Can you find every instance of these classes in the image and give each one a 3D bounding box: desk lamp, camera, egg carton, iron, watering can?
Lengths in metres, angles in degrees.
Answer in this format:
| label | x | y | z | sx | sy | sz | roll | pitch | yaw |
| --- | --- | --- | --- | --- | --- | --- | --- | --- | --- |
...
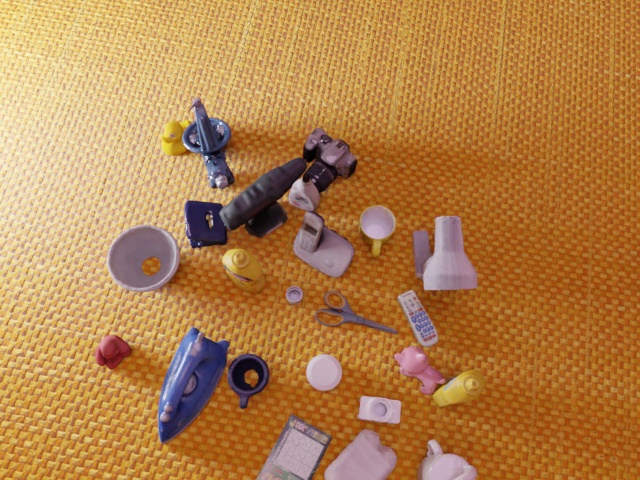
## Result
| label | x | y | z | sx | sy | sz | roll | pitch | yaw |
| --- | --- | --- | --- | --- | --- | --- | --- | --- | --- |
| desk lamp | 0.285 | 0.041 | 1.335 | 0.118 | 0.213 | 0.203 | -2 | 71 | -4 |
| camera | 0.005 | -0.198 | 1.461 | 0.143 | 0.101 | 0.137 | 38 | 73 | 10 |
| egg carton | 0.090 | 0.495 | 1.243 | 0.107 | 0.069 | 0.150 | 43 | 74 | 11 |
| iron | -0.296 | 0.317 | 1.244 | 0.118 | 0.141 | 0.258 | 21 | 71 | 4 |
| watering can | 0.275 | 0.502 | 1.185 | 0.172 | 0.194 | 0.101 | 43 | 74 | 11 |

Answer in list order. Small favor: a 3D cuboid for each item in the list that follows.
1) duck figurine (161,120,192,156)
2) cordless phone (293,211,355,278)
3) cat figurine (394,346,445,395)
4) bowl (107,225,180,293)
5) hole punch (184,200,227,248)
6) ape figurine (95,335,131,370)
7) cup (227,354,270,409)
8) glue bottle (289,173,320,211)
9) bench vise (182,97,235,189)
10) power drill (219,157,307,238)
| label | x | y | z | sx | sy | sz | roll | pitch | yaw |
| --- | --- | --- | --- | --- | --- | --- | --- | --- | --- |
| duck figurine | -0.369 | -0.277 | 1.475 | 0.077 | 0.086 | 0.105 | 39 | 73 | 10 |
| cordless phone | 0.012 | 0.005 | 1.347 | 0.147 | 0.185 | 0.094 | 28 | 72 | 7 |
| cat figurine | 0.228 | 0.288 | 1.297 | 0.127 | 0.118 | 0.067 | 37 | 73 | 10 |
| bowl | -0.412 | 0.052 | 1.365 | 0.167 | 0.075 | 0.167 | 1 | 71 | -3 |
| hole punch | -0.277 | -0.043 | 1.397 | 0.101 | 0.091 | 0.108 | -6 | 71 | -5 |
| ape figurine | -0.469 | 0.247 | 1.285 | 0.078 | 0.092 | 0.076 | -7 | 71 | -5 |
| cup | -0.158 | 0.318 | 1.276 | 0.091 | 0.095 | 0.118 | 7 | 71 | -1 |
| glue bottle | -0.037 | -0.122 | 1.394 | 0.078 | 0.173 | 0.037 | 17 | 71 | 3 |
| bench vise | -0.257 | -0.238 | 1.397 | 0.121 | 0.220 | 0.207 | -35 | 76 | -14 |
| power drill | -0.128 | -0.090 | 1.359 | 0.230 | 0.208 | 0.075 | -36 | 76 | -14 |
